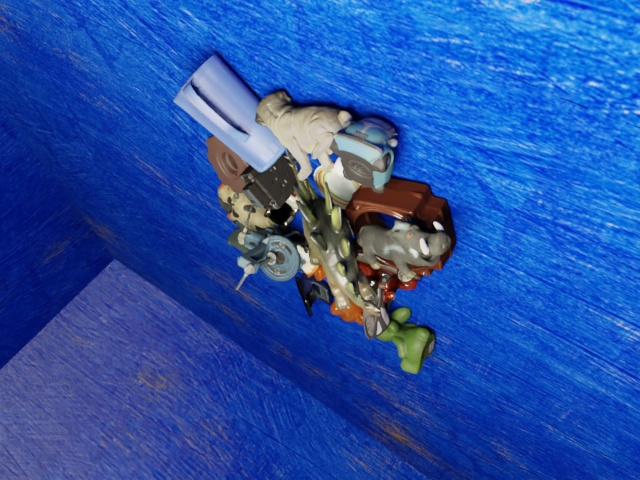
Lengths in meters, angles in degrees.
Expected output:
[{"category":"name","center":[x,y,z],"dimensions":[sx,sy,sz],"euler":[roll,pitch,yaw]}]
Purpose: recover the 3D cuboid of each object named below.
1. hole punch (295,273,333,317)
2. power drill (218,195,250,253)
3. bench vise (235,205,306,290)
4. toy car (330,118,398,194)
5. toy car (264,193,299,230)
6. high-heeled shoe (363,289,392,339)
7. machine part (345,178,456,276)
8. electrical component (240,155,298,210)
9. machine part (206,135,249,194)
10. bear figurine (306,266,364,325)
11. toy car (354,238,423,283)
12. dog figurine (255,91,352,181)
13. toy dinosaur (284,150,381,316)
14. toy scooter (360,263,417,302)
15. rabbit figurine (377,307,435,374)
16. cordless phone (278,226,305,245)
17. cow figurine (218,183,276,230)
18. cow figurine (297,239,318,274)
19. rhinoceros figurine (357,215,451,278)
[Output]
[{"category":"hole punch","center":[-0.021,0.164,1.715],"dimensions":[0.116,0.092,0.142],"euler":[60,172,34]},{"category":"power drill","center":[-0.232,-0.035,1.672],"dimensions":[0.232,0.086,0.207],"euler":[37,148,-2]},{"category":"bench vise","center":[-0.140,0.032,1.355],"dimensions":[0.224,0.240,0.128],"euler":[31,115,14]},{"category":"toy car","center":[0.093,-0.159,0.951],"dimensions":[0.109,0.103,0.161],"euler":[27,167,22]},{"category":"toy car","center":[-0.094,-0.083,1.409],"dimensions":[0.073,0.056,0.201],"euler":[35,158,-4]},{"category":"high-heeled shoe","center":[0.118,0.136,1.371],"dimensions":[0.086,0.145,0.248],"euler":[8,143,47]},{"category":"machine part","center":[0.162,-0.025,1.088],"dimensions":[0.202,0.087,0.200],"euler":[16,147,35]},{"category":"electrical component","center":[-0.117,-0.136,1.252],"dimensions":[0.114,0.134,0.058],"euler":[47,155,-21]},{"category":"machine part","center":[-0.211,-0.197,1.331],"dimensions":[0.180,0.056,0.179],"euler":[32,143,28]},{"category":"bear figurine","center":[0.046,0.143,1.449],"dimensions":[0.120,0.132,0.195],"euler":[-165,63,-68]},{"category":"toy car","center":[0.140,0.041,1.224],"dimensions":[0.202,0.089,0.053],"euler":[19,106,16]},{"category":"dog figurine","center":[-0.033,-0.236,1.027],"dimensions":[0.172,0.121,0.190],"euler":[-43,78,33]},{"category":"toy dinosaur","center":[0.014,-0.022,1.098],"dimensions":[0.472,0.105,0.198],"euler":[-121,10,-46]},{"category":"toy scooter","center":[0.133,0.098,1.258],"dimensions":[0.184,0.135,0.075],"euler":[9,111,12]},{"category":"rabbit figurine","center":[0.218,0.265,1.481],"dimensions":[0.170,0.121,0.158],"euler":[22,144,29]},{"category":"cordless phone","center":[-0.044,0.035,1.521],"dimensions":[0.184,0.089,0.146],"euler":[9,143,28]},{"category":"cow figurine","center":[-0.205,-0.091,1.508],"dimensions":[0.195,0.085,0.127],"euler":[40,147,-16]},{"category":"cow figurine","center":[-0.004,-0.003,1.286],"dimensions":[0.098,0.167,0.068],"euler":[39,-179,13]},{"category":"rhinoceros figurine","center":[0.154,0.005,0.983],"dimensions":[0.191,0.073,0.112],"euler":[7,129,47]}]
